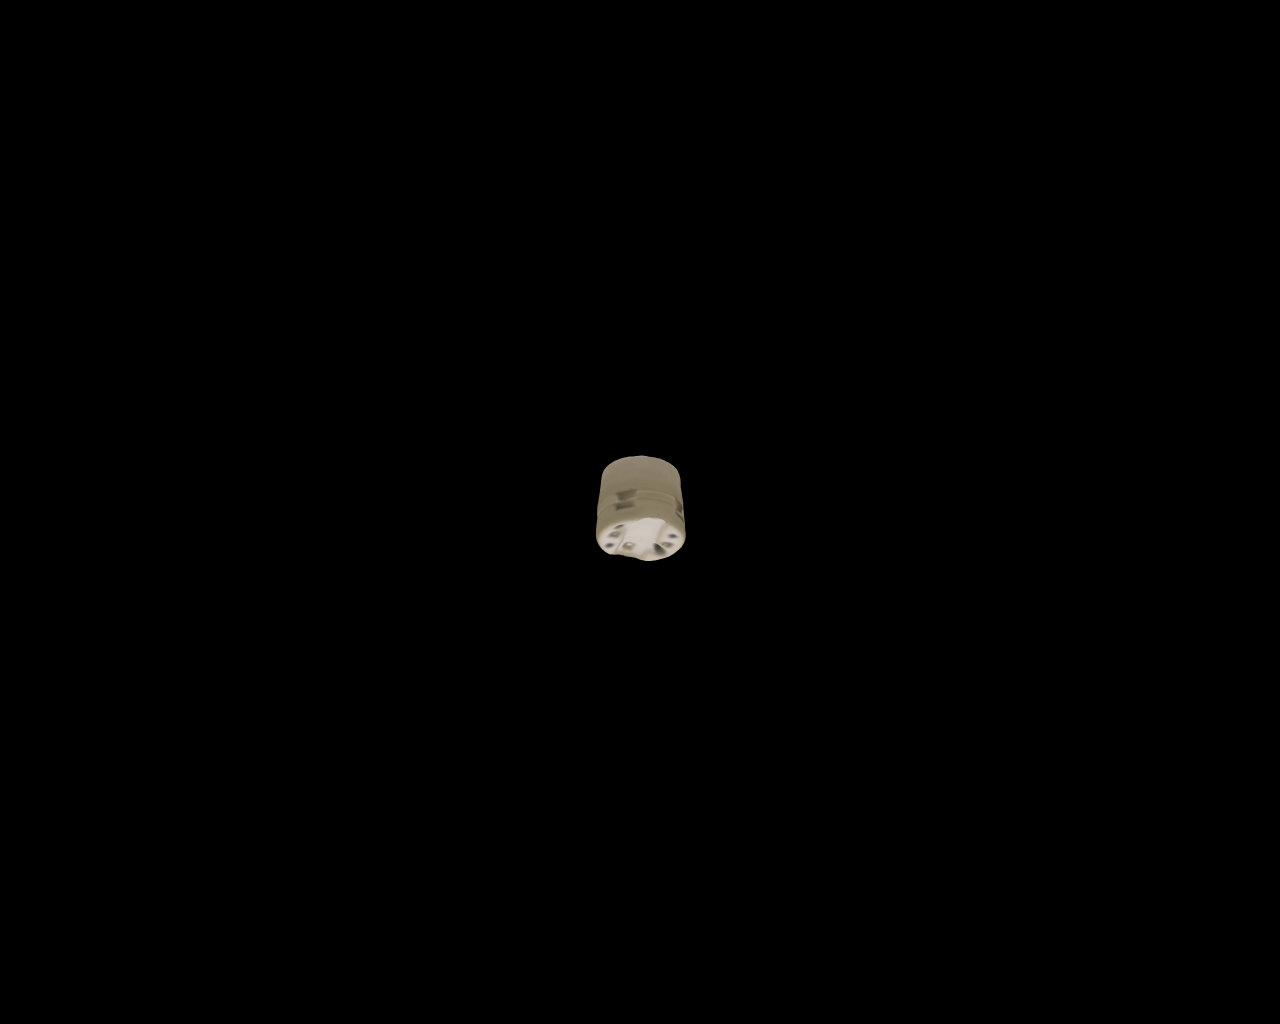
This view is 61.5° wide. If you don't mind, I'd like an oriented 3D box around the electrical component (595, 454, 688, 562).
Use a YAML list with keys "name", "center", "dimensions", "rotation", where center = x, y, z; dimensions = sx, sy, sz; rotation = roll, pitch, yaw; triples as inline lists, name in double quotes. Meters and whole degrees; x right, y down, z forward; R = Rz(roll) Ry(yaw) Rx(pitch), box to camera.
- name: "electrical component"
  center: [0.001, -0.003, 0.650]
  dimensions: [0.055, 0.047, 0.055]
  rotation: [0, -29, 0]
